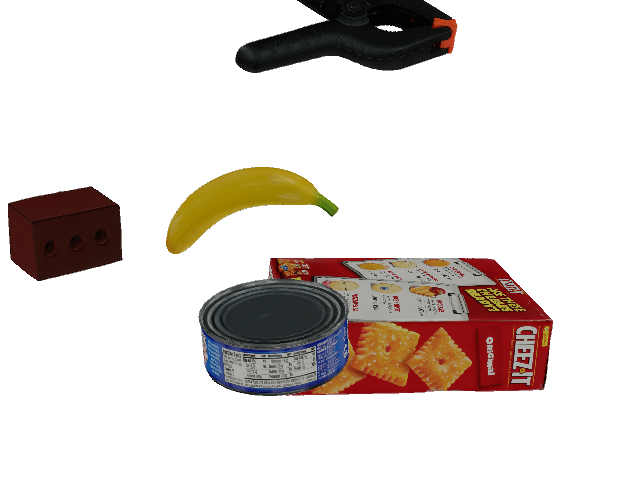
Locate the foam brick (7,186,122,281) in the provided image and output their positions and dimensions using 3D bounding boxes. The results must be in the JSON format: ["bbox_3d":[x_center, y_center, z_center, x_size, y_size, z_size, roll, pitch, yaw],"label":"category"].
[{"bbox_3d":[-0.211,-0.007,0.879,0.078,0.053,0.051,-16,30,-33],"label":"foam brick"}]

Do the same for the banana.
[{"bbox_3d":[-0.082,-0.032,1.033,0.198,0.069,0.037,-12,18,30],"label":"banana"}]

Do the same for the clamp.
[{"bbox_3d":[0.020,-0.179,0.845,0.171,0.120,0.039,2,-28,-4],"label":"clamp"}]

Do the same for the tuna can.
[{"bbox_3d":[-0.026,0.055,0.614,0.086,0.034,0.086,-3,22,1],"label":"tuna can"}]

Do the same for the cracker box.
[{"bbox_3d":[0.067,0.071,0.913,0.213,0.072,0.164,1,17,-8],"label":"cracker box"}]
